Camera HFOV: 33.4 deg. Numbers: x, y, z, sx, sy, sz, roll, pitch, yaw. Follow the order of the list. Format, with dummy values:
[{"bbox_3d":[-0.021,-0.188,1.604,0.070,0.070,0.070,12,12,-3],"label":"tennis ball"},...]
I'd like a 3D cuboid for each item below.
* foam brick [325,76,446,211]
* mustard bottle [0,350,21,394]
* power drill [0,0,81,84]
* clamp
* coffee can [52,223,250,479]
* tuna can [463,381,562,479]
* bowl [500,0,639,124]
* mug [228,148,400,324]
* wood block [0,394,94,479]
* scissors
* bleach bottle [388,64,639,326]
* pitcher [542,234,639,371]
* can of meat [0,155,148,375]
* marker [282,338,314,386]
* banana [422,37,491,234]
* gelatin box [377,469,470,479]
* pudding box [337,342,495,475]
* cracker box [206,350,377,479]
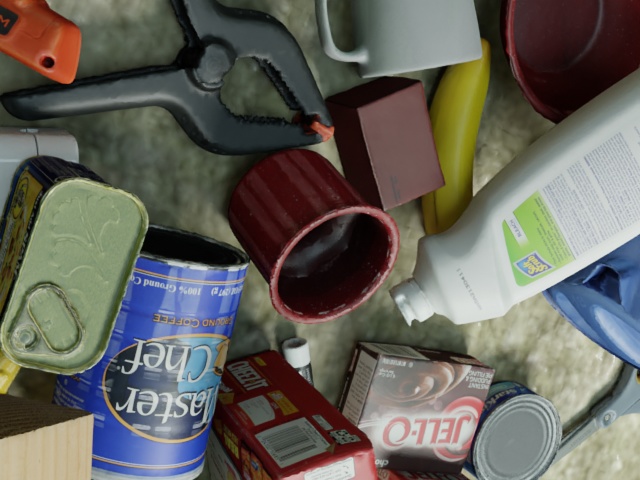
[{"bbox_3d":[0.044,-0.067,0.730,0.053,0.051,0.078,-23,113,-18],"label":"foam brick"},{"bbox_3d":[-0.251,0.141,0.638,0.191,0.058,0.096,-49,128,-7],"label":"mustard bottle"},{"bbox_3d":[-0.126,-0.183,0.574,0.184,0.057,0.187,28,91,2],"label":"power drill"},{"bbox_3d":[-0.082,-0.105,0.664,0.209,0.036,0.164,35,88,-33],"label":"clamp"},{"bbox_3d":[-0.108,0.068,0.663,0.102,0.103,0.140,9,100,-28],"label":"coffee can"},{"bbox_3d":[0.150,0.158,0.859,0.086,0.034,0.086,-8,108,-25],"label":"tuna can"},{"bbox_3d":[0.186,-0.163,0.771,0.161,0.055,0.162,-8,108,-25],"label":"bowl"},{"bbox_3d":[-0.005,0.001,0.701,0.093,0.082,0.117,-34,138,-5],"label":"mug"},{"bbox_3d":[-0.186,0.193,0.569,0.090,0.091,0.206,-4,98,-62],"label":"wood block"},{"bbox_3d":[0.259,0.157,0.924,0.201,0.016,0.096,-49,120,-6],"label":"scissors"},{"bbox_3d":[0.157,-0.025,0.737,0.251,0.068,0.102,-32,102,0],"label":"bleach bottle"},{"bbox_3d":[0.296,-0.013,0.837,0.145,0.149,0.242,40,82,-8],"label":"pitcher"},{"bbox_3d":[-0.142,0.009,0.576,0.057,0.084,0.102,16,97,-30],"label":"can of meat"},{"bbox_3d":[-0.010,0.129,0.779,0.020,0.020,0.121,-17,111,-22],"label":"marker"},{"bbox_3d":[0.103,-0.045,0.778,0.069,0.037,0.198,-25,116,-35],"label":"banana"},{"bbox_3d":[0.089,0.197,0.817,0.089,0.073,0.030,17,95,-29],"label":"gelatin box"},{"bbox_3d":[0.069,0.127,0.806,0.113,0.039,0.090,11,99,-29],"label":"pudding box"},{"bbox_3d":[-0.014,0.203,0.715,0.072,0.164,0.214,-15,110,-20],"label":"cracker box"}]
